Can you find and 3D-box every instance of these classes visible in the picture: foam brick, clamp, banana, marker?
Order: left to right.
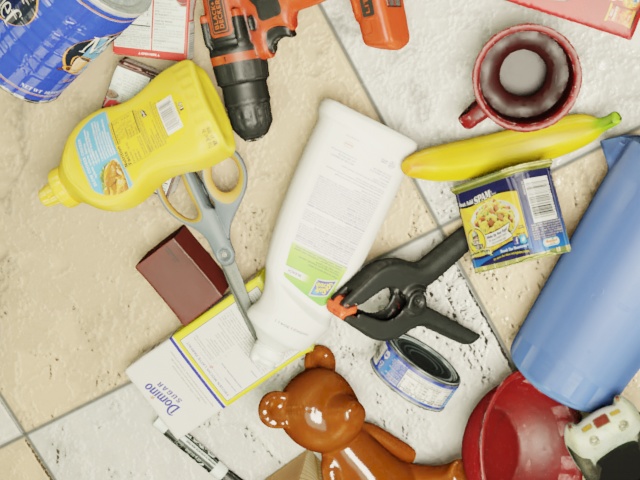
[{"bbox_3d":[-0.134,0.034,1.054,0.053,0.051,0.078,-36,98,13],"label":"foam brick"},{"bbox_3d":[-0.125,0.226,1.121,0.121,0.020,0.020,41,106,-5],"label":"marker"},{"bbox_3d":[0.088,0.042,1.002,0.171,0.039,0.120,1,97,-32],"label":"clamp"},{"bbox_3d":[0.170,-0.086,0.973,0.198,0.069,0.037,-15,73,3],"label":"banana"}]

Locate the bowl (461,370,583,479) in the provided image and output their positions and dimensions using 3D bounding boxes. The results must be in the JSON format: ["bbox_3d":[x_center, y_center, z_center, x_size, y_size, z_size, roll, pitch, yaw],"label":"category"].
[{"bbox_3d":[0.186,0.204,1.029,0.055,0.161,0.162,-9,107,47],"label":"bowl"}]

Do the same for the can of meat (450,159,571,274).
[{"bbox_3d":[0.173,-0.020,0.967,0.057,0.102,0.084,-11,85,-33],"label":"can of meat"}]

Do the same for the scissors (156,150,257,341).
[{"bbox_3d":[-0.079,-0.004,1.017,0.096,0.016,0.201,-35,98,6],"label":"scissors"}]

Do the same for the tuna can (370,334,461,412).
[{"bbox_3d":[0.093,0.127,1.033,0.086,0.086,0.034,32,104,-2],"label":"tuna can"}]

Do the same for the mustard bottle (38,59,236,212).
[{"bbox_3d":[-0.177,-0.080,0.978,0.192,0.058,0.096,-27,75,14],"label":"mustard bottle"}]

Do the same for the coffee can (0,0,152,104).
[{"bbox_3d":[-0.233,-0.203,0.957,0.141,0.102,0.103,-35,99,32],"label":"coffee can"}]

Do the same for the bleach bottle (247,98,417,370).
[{"bbox_3d":[-0.007,0.001,0.997,0.102,0.068,0.251,26,95,-5],"label":"bleach bottle"}]

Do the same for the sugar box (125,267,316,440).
[{"bbox_3d":[-0.099,0.115,1.075,0.176,0.048,0.093,-34,96,16],"label":"sugar box"}]

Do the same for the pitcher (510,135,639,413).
[{"bbox_3d":[0.285,0.040,0.963,0.144,0.149,0.243,17,113,-28],"label":"pitcher"}]

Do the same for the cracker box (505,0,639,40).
[{"bbox_3d":[0.193,-0.284,0.918,0.213,0.072,0.164,18,106,3],"label":"cracker box"}]

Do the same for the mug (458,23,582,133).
[{"bbox_3d":[0.172,-0.140,0.953,0.117,0.081,0.093,-41,96,15],"label":"mug"}]

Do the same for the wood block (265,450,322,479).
[{"bbox_3d":[-0.068,0.321,1.102,0.206,0.090,0.090,-38,97,15],"label":"wood block"}]

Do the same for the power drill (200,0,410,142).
[{"bbox_3d":[-0.018,-0.189,0.952,0.188,0.057,0.184,-8,100,26],"label":"power drill"}]

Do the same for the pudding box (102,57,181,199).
[{"bbox_3d":[-0.167,-0.108,1.028,0.090,0.039,0.113,21,109,-1],"label":"pudding box"}]

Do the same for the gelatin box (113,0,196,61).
[{"bbox_3d":[-0.154,-0.216,1.001,0.073,0.030,0.089,7,105,7],"label":"gelatin box"}]
